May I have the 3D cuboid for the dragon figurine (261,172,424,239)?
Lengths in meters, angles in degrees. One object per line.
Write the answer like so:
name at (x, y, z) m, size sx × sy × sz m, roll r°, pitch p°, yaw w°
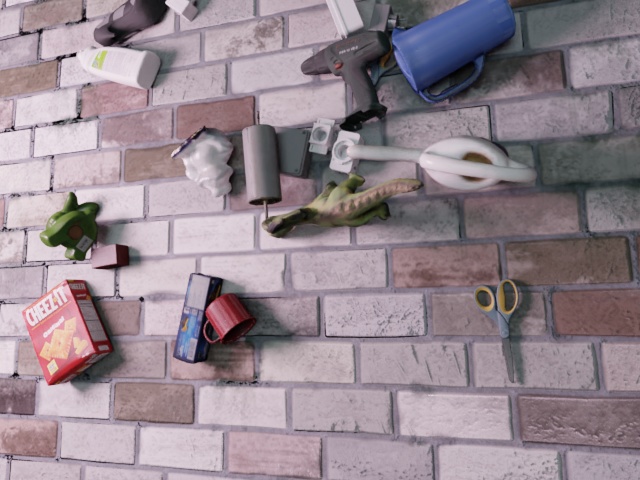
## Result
dragon figurine at (0.003, -0.052, 1.037) m, size 0.245 × 0.407 × 0.122 m, roll -23°, pitch 93°, yaw -25°

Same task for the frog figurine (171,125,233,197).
frog figurine at (-0.264, -0.190, 1.255) m, size 0.137 × 0.124 × 0.158 m, roll -41°, pitch 109°, yaw 0°

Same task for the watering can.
watering can at (0.244, -0.160, 1.016) m, size 0.348 × 0.226 × 0.103 m, roll 13°, pitch 105°, yaw 19°
